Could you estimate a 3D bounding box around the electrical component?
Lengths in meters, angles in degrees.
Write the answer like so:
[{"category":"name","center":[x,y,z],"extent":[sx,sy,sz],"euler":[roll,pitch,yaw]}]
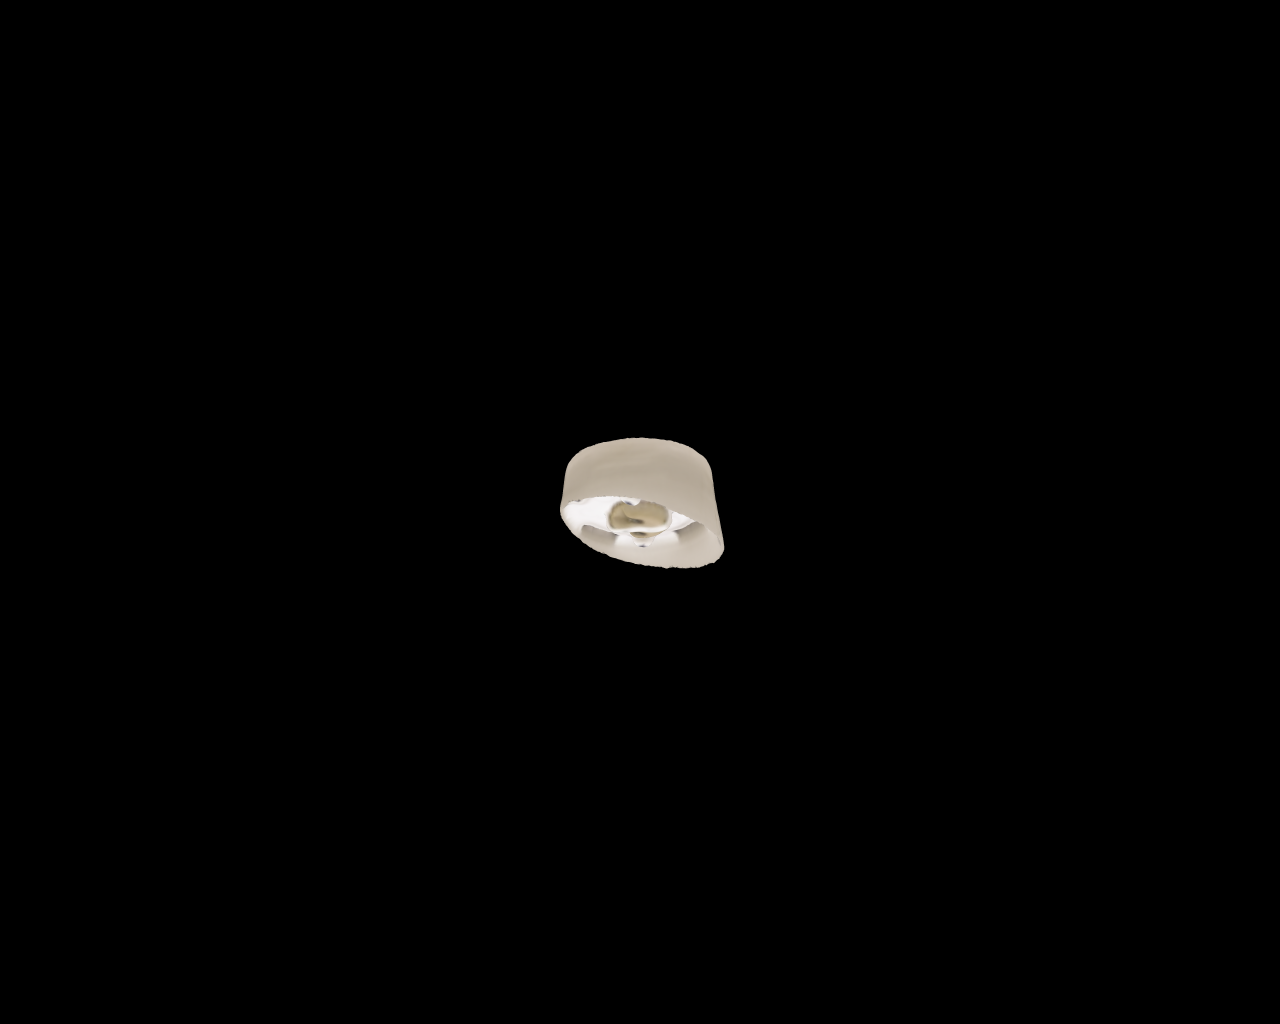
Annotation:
[{"category":"electrical component","center":[0.001,-0.003,0.650],"extent":[0.099,0.064,0.099],"euler":[0,-27,0]}]
